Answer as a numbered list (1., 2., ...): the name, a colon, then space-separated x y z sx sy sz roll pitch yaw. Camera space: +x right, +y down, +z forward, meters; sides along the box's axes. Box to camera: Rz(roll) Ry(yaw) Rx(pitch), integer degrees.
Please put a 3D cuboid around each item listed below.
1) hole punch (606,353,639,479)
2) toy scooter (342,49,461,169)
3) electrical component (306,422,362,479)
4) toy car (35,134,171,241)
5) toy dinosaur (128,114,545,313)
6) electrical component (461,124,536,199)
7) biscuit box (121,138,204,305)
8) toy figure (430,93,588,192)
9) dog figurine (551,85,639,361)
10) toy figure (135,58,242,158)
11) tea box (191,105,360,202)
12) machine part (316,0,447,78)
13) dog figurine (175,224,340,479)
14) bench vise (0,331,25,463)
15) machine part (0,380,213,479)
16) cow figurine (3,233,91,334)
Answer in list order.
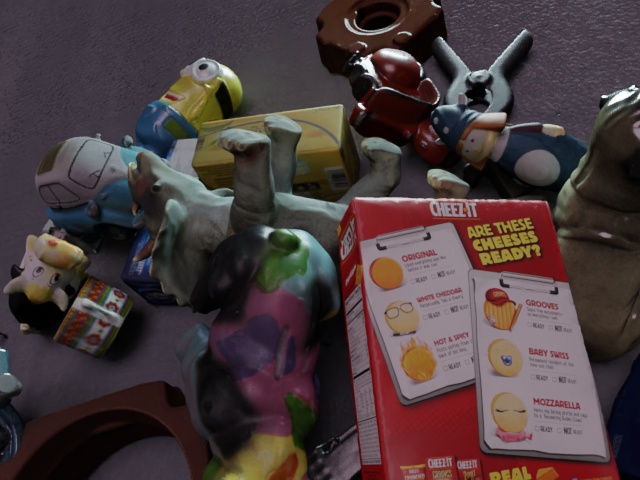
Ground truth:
1. hole punch: 0.268 0.136 0.373 0.116 0.092 0.142 22 70 32
2. toy scooter: 0.076 -0.155 0.600 0.135 0.075 0.184 2 49 -34
3. electrical component: 0.008 0.197 0.424 0.119 0.074 0.048 -37 53 -4
4. toy car: -0.255 -0.066 0.597 0.162 0.102 0.109 -1 58 30
5. toy dinosaur: 0.004 -0.003 0.512 0.405 0.192 0.131 14 28 -8
6. electrical component: 0.201 -0.083 0.566 0.102 0.045 0.078 -36 83 -4
7. biscuit box: -0.162 -0.025 0.629 0.059 0.062 0.203 -1 58 17
8. toy figure: 0.179 -0.091 0.513 0.155 0.058 0.064 19 103 3
9. dog figurine: 0.220 0.000 0.413 0.121 0.190 0.172 5 61 20
10. toy figure: -0.181 -0.163 0.717 0.082 0.089 0.180 33 81 17
11. tea box: -0.046 -0.089 0.614 0.170 0.098 0.068 -2 58 14
12. machine part: 0.081 -0.289 0.731 0.179 0.056 0.179 -9 54 12
13. dog figurine: -0.035 0.107 0.374 0.191 0.108 0.219 -66 23 19
14. bench vise: -0.343 0.156 0.507 0.240 0.128 0.224 -37 56 32
15. machine part: -0.167 0.235 0.440 0.201 0.087 0.201 -19 54 3
16. cow figurine: -0.296 0.050 0.572 0.068 0.167 0.098 25 67 -18
